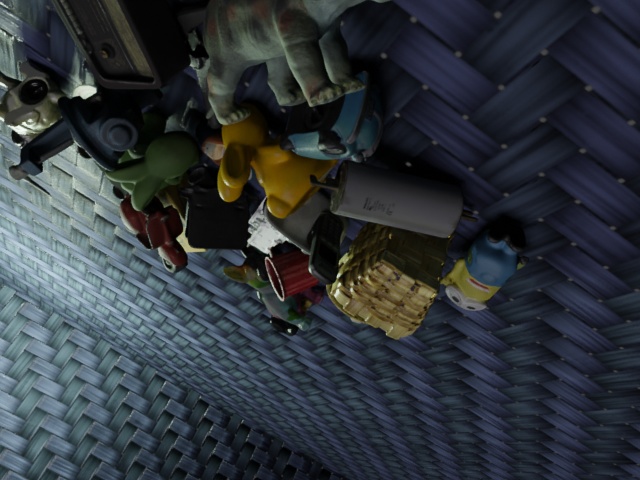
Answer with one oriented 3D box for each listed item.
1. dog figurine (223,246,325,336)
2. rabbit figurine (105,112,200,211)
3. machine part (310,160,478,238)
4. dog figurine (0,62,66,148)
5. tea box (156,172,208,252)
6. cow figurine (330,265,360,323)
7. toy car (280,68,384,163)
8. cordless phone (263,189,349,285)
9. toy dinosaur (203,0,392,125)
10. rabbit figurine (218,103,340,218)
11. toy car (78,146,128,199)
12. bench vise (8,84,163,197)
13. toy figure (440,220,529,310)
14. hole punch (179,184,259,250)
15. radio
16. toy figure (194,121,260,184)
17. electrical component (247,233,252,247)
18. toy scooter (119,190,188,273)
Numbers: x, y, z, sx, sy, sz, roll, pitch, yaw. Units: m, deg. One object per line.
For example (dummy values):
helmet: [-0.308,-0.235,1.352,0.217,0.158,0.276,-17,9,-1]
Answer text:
dog figurine: [-0.109,0.104,1.175,0.219,0.108,0.191,37,151,-9]
rabbit figurine: [-0.265,-0.133,0.862,0.170,0.159,0.121,2,134,56]
machine part: [0.104,-0.055,0.738,0.243,0.079,0.079,12,152,-12]
dog figurine: [-0.520,-0.230,1.007,0.172,0.121,0.190,18,167,10]
tea box: [-0.276,-0.059,1.053,0.098,0.068,0.169,-5,124,42]
cow figurine: [0.074,0.096,1.048,0.098,0.068,0.167,-5,137,43]
toy car: [0.026,-0.144,0.690,0.103,0.109,0.162,22,166,-35]
cordless phone: [-0.026,-0.012,0.843,0.146,0.184,0.089,38,116,-19]
toy dinosaur: [-0.054,-0.235,0.582,0.405,0.131,0.192,2,112,44]
rabbit figurine: [-0.082,-0.118,0.789,0.173,0.162,0.122,47,161,0]
toy car: [-0.408,-0.141,1.077,0.074,0.056,0.201,13,146,33]
bench vise: [-0.353,-0.170,0.798,0.224,0.241,0.128,58,180,39]
toy figure: [0.254,0.041,0.814,0.082,0.089,0.180,48,147,25]
hole punch: [-0.190,-0.044,0.984,0.142,0.115,0.092,4,-174,-17]
radio: [-0.265,-0.303,0.660,0.131,0.073,0.229,7,133,32]
toy figure: [-0.139,-0.141,0.866,0.154,0.058,0.064,27,112,3]
electrical component: [-0.184,-0.014,1.111,0.102,0.045,0.078,-3,110,37]
toy scooter: [-0.295,-0.035,0.949,0.184,0.075,0.135,46,151,19]
